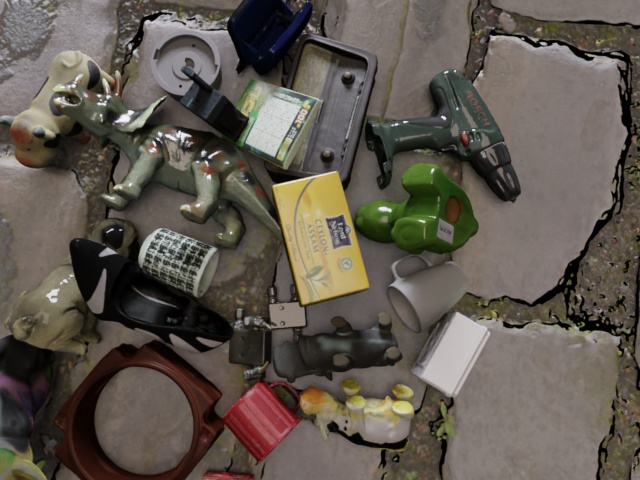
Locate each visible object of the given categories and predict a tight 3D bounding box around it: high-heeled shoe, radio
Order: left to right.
[{"bbox_3d":[-0.226,0.081,0.745,0.145,0.248,0.086,-4,50,20],"label":"high-heeled shoe"},{"bbox_3d":[0.005,-0.193,0.845,0.131,0.073,0.229,14,83,3],"label":"radio"}]

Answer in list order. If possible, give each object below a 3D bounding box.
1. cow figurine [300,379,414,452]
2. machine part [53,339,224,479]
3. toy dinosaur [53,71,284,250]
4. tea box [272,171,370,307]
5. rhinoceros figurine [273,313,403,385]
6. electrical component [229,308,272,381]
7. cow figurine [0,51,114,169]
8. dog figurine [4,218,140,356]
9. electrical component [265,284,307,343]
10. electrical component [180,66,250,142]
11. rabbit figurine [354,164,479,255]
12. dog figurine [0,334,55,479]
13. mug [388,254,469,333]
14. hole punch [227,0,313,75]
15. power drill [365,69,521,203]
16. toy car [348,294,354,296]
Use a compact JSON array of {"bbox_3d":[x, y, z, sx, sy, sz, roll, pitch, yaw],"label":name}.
[{"bbox_3d":[0.051,0.261,0.788,0.167,0.068,0.098,5,110,1],"label":"cow figurine"},{"bbox_3d":[-0.258,0.264,0.777,0.201,0.087,0.201,39,85,4],"label":"machine part"},{"bbox_3d":[-0.194,-0.111,0.816,0.405,0.131,0.192,21,71,-8],"label":"toy dinosaur"},{"bbox_3d":[-0.002,0.001,0.746,0.098,0.068,0.169,-15,81,-7],"label":"tea box"},{"bbox_3d":[0.026,0.161,0.786,0.190,0.112,0.073,-6,66,-13],"label":"rhinoceros figurine"},{"bbox_3d":[-0.102,0.156,0.801,0.078,0.045,0.102,5,85,19],"label":"electrical component"},{"bbox_3d":[-0.400,-0.197,0.816,0.086,0.127,0.195,22,81,5],"label":"cow figurine"},{"bbox_3d":[-0.345,0.051,0.766,0.121,0.172,0.190,25,90,-8],"label":"dog figurine"},{"bbox_3d":[-0.052,0.116,0.829,0.063,0.021,0.094,-6,84,-1],"label":"electrical component"},{"bbox_3d":[-0.166,-0.201,0.794,0.075,0.119,0.047,35,92,30],"label":"electrical component"},{"bbox_3d":[0.136,-0.037,0.798,0.159,0.170,0.121,9,83,-41],"label":"rabbit figurine"},{"bbox_3d":[-0.412,0.252,0.724,0.219,0.191,0.108,46,126,13],"label":"dog figurine"},{"bbox_3d":[0.162,0.069,0.814,0.107,0.080,0.109,-27,78,-16],"label":"mug"},{"bbox_3d":[-0.071,-0.322,0.840,0.092,0.115,0.142,31,81,10],"label":"hole punch"},{"bbox_3d":[0.185,-0.143,0.838,0.207,0.086,0.232,-17,81,1],"label":"power drill"},{"bbox_3d":[-0.002,-0.002,0.819,0.056,0.073,0.202,-35,84,-6],"label":"toy car"}]
